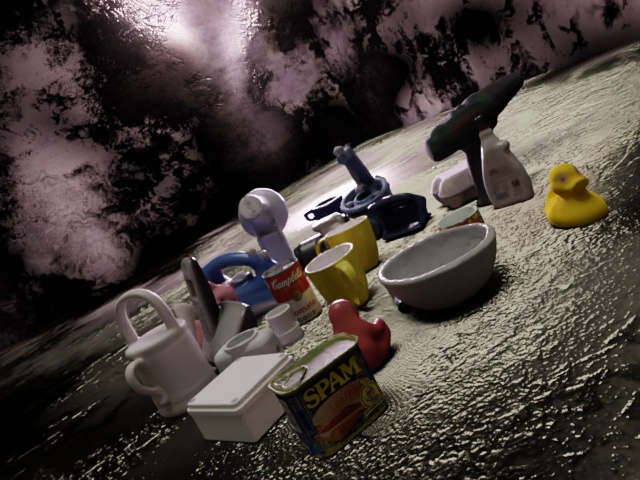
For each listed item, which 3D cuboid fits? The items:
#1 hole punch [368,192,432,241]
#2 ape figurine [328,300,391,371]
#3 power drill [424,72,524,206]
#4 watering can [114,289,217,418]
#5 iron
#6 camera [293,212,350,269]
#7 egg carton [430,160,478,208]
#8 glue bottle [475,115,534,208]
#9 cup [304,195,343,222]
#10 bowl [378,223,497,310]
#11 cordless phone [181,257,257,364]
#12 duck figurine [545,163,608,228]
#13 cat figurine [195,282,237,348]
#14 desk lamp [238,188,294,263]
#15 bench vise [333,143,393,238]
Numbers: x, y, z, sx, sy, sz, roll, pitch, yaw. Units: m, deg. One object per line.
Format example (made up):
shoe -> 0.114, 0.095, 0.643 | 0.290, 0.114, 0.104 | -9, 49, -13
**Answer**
hole punch -> 0.168, -0.062, 1.213 | 0.108, 0.091, 0.101 | -20, 13, 31
ape figurine -> 0.042, 0.114, 0.707 | 0.077, 0.092, 0.076 | -22, 13, 23
power drill -> 0.325, -0.185, 1.112 | 0.229, 0.208, 0.075 | -28, 12, -6
watering can -> -0.242, 0.159, 0.879 | 0.101, 0.194, 0.173 | -26, 12, 4
iron -> -0.154, 0.080, 1.172 | 0.257, 0.141, 0.119 | -20, 13, 30
camera -> 0.011, 0.004, 1.242 | 0.136, 0.101, 0.143 | -25, 11, 6
egg carton -> 0.315, -0.127, 1.230 | 0.150, 0.069, 0.107 | -28, 11, -6
glue bottle -> 0.321, -0.146, 1.038 | 0.078, 0.173, 0.037 | -18, 14, 36
cup -> 0.023, -0.054, 1.491 | 0.117, 0.095, 0.092 | -22, 12, 20
bowl -> 0.168, 0.046, 0.772 | 0.167, 0.075, 0.167 | -25, 11, 6
cordless phone -> -0.177, 0.114, 0.957 | 0.094, 0.185, 0.147 | -34, 14, -31
duck figurine -> 0.361, -0.071, 0.834 | 0.077, 0.086, 0.104 | -28, 12, -5
cat figurine -> -0.201, 0.136, 1.084 | 0.128, 0.118, 0.067 | -31, 12, -19
desk lamp -> -0.116, -0.014, 1.322 | 0.118, 0.214, 0.203 | -26, 12, 3
bench vise -> 0.095, -0.125, 1.330 | 0.121, 0.220, 0.207 | -24, 12, 11
